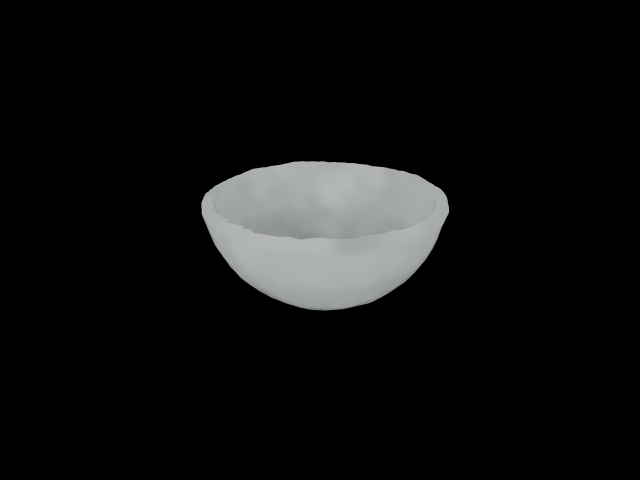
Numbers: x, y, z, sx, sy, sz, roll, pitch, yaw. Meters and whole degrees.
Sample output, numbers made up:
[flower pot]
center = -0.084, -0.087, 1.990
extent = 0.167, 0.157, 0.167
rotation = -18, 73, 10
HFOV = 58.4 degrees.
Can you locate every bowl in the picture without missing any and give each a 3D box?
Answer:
[bowl]
center = 0.004, 0.001, 0.400
extent = 0.167, 0.075, 0.167
rotation = 0, 23, 0
